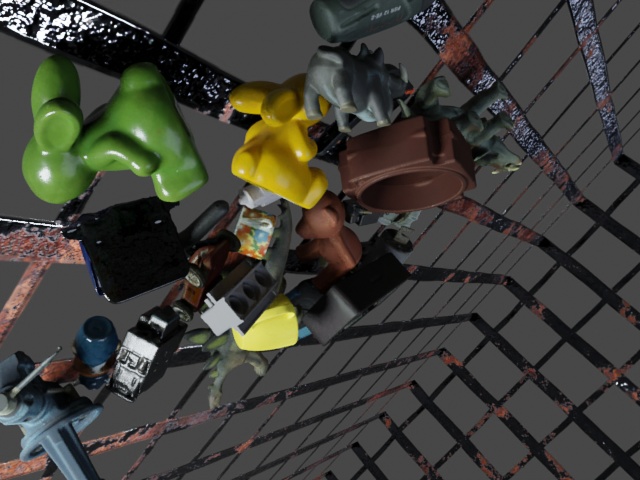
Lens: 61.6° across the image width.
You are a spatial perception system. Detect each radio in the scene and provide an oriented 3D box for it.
[{"bbox_3d":[0.073,0.112,1.048,0.229,0.073,0.131,-22,158,-52],"label":"radio"}]

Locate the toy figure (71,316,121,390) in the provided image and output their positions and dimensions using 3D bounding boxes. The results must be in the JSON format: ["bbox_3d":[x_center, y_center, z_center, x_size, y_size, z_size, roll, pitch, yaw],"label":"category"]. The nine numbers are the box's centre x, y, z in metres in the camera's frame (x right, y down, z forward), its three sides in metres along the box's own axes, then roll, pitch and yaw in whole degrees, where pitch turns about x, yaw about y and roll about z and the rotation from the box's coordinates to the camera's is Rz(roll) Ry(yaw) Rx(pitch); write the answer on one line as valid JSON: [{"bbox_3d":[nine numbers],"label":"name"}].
[{"bbox_3d":[-0.337,0.174,0.810,0.058,0.064,0.154,-70,-175,-47],"label":"toy figure"}]

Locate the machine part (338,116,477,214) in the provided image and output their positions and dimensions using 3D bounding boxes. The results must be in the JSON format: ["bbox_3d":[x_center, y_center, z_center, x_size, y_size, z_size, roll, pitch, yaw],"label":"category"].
[{"bbox_3d":[0.148,-0.115,0.905,0.202,0.087,0.201,-15,159,26],"label":"machine part"}]

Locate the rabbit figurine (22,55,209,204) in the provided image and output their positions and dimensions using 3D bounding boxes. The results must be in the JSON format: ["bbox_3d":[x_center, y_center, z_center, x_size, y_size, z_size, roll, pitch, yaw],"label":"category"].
[{"bbox_3d":[-0.218,-0.093,0.533,0.170,0.121,0.159,-25,147,-4],"label":"rabbit figurine"}]

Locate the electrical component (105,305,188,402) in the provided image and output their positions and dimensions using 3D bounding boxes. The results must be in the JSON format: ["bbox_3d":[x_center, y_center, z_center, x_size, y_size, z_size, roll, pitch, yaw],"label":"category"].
[{"bbox_3d":[-0.266,0.169,0.842,0.134,0.058,0.115,-64,178,13],"label":"electrical component"}]

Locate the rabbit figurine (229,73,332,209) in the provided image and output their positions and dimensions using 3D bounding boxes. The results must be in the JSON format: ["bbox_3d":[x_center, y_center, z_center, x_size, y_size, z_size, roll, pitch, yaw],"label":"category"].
[{"bbox_3d":[-0.050,-0.149,0.714,0.162,0.122,0.173,31,89,-53],"label":"rabbit figurine"}]

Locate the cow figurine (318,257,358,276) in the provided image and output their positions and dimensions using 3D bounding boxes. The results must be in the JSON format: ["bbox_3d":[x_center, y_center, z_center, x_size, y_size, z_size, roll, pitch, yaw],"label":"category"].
[{"bbox_3d":[0.048,0.052,1.124,0.068,0.098,0.167,-45,154,-11],"label":"cow figurine"}]

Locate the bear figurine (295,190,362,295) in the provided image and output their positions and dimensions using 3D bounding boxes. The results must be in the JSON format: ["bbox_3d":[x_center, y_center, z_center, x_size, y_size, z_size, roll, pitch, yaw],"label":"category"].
[{"bbox_3d":[0.001,-0.006,0.954,0.132,0.120,0.195,-34,148,5],"label":"bear figurine"}]

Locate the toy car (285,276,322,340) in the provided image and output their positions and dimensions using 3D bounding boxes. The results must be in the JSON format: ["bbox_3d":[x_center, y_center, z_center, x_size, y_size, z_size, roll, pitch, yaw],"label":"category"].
[{"bbox_3d":[-0.033,0.154,1.160,0.162,0.109,0.103,-36,171,4],"label":"toy car"}]

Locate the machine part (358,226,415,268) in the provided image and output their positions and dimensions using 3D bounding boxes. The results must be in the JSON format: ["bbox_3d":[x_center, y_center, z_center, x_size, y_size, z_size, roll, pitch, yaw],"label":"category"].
[{"bbox_3d":[0.131,0.058,1.188,0.079,0.079,0.243,-15,146,-44],"label":"machine part"}]

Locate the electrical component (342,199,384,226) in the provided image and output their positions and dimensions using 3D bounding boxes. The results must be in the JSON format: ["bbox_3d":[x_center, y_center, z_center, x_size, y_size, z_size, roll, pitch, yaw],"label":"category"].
[{"bbox_3d":[0.086,-0.060,1.035,0.102,0.078,0.045,-7,129,-35],"label":"electrical component"}]

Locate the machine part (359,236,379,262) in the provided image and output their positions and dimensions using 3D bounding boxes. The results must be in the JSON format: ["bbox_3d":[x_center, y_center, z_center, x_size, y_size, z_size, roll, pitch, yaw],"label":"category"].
[{"bbox_3d":[0.104,0.023,1.228,0.084,0.039,0.139,-46,156,23],"label":"machine part"}]

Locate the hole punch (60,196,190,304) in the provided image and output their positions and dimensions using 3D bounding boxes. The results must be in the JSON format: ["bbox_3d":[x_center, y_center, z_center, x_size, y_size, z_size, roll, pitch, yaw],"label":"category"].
[{"bbox_3d":[-0.240,0.011,0.679,0.142,0.115,0.092,-21,-173,-27],"label":"hole punch"}]

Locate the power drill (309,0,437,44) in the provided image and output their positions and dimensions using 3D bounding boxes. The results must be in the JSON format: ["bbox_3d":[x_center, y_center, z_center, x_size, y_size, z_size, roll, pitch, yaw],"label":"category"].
[{"bbox_3d":[0.087,-0.347,0.634,0.232,0.086,0.207,-33,159,-14],"label":"power drill"}]

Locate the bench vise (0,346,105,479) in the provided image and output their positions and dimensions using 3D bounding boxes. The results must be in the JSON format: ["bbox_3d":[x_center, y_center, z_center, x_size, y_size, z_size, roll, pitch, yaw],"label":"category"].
[{"bbox_3d":[-0.358,0.267,0.736,0.129,0.241,0.223,-33,168,-26],"label":"bench vise"}]

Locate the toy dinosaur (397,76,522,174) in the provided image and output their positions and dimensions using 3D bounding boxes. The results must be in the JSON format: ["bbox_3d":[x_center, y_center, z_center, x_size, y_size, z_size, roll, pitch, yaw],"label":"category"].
[{"bbox_3d":[0.224,-0.200,0.985,0.405,0.131,0.192,-1,154,-37],"label":"toy dinosaur"}]

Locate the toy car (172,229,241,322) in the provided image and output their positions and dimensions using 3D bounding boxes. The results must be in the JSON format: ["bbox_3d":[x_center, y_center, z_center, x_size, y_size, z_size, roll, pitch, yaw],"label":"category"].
[{"bbox_3d":[-0.171,0.051,0.784,0.089,0.053,0.202,-47,175,-32],"label":"toy car"}]

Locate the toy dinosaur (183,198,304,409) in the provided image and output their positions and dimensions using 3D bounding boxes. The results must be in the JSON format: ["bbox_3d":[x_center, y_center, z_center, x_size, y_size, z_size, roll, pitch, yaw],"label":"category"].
[{"bbox_3d":[-0.128,0.124,0.981,0.198,0.105,0.471,5,116,-51],"label":"toy dinosaur"}]

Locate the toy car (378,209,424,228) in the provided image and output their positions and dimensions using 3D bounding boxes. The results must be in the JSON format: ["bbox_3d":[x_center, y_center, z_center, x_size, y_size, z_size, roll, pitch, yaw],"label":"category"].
[{"bbox_3d":[0.172,-0.066,1.169,0.073,0.056,0.201,-53,152,17],"label":"toy car"}]

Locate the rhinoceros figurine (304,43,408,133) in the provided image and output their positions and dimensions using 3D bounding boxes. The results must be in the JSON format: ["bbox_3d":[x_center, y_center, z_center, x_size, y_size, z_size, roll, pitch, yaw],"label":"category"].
[{"bbox_3d":[0.049,-0.199,0.699,0.190,0.073,0.112,-8,91,-53],"label":"rhinoceros figurine"}]
